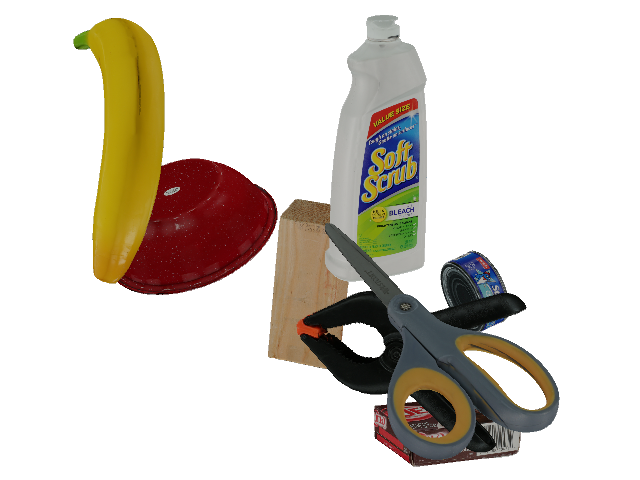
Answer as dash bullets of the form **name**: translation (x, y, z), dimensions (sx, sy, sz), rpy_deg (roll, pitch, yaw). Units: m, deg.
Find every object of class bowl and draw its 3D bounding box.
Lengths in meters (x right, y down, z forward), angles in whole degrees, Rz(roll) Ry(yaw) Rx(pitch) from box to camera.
- **bowl**: translation (-0.123, -0.025, 0.950), dimensions (0.162, 0.055, 0.162), rpy_deg (-13, 37, 9)

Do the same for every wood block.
- **wood block**: translation (-0.012, 0.058, 1.470), dimensions (0.090, 0.206, 0.090), rpy_deg (10, 21, 10)

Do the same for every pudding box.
- **pudding box**: translation (0.118, 0.177, 1.003), dimensions (0.113, 0.039, 0.090), rpy_deg (-1, 7, -20)

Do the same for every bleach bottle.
- **bleach bottle**: translation (0.053, -0.090, 1.037), dimensions (0.102, 0.251, 0.068), rpy_deg (-9, 23, -17)

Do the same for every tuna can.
- **tuna can**: translation (0.168, 0.057, 1.170), dimensions (0.033, 0.086, 0.086), rpy_deg (-23, 8, -19)

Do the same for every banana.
- **banana**: translation (-0.119, -0.071, 0.650), dimensions (0.037, 0.198, 0.070), rpy_deg (11, -39, -29)

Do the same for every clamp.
- **clamp**: translation (0.066, 0.094, 0.806), dimensions (0.172, 0.120, 0.039), rpy_deg (4, 0, 19)

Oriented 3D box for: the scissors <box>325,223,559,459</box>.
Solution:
- **scissors**: translation (0.039, 0.054, 0.595), dimensions (0.096, 0.016, 0.202), rpy_deg (-33, 46, -29)
